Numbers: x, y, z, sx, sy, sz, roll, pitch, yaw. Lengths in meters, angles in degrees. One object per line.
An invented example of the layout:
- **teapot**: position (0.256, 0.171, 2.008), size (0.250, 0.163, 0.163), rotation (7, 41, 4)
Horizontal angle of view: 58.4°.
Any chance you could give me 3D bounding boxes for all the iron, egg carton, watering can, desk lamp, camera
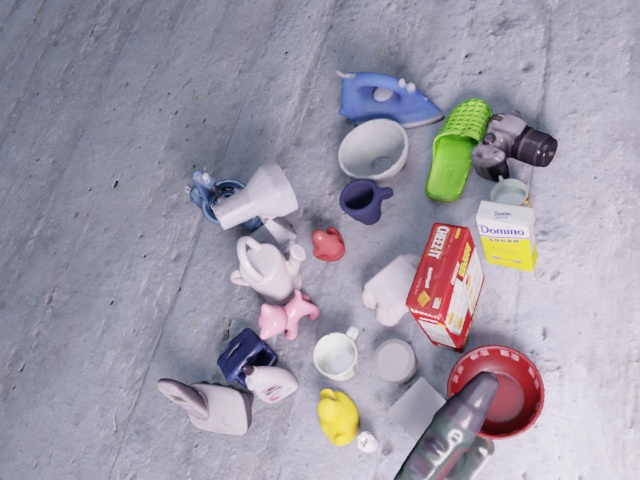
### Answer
- **iron**: position (0.157, -0.344, 1.348), size (0.257, 0.142, 0.119), rotation (13, 69, 30)
- **egg carton**: position (0.160, 0.098, 1.147), size (0.150, 0.070, 0.107), rotation (-41, 54, -1)
- **watering can**: position (-0.114, 0.054, 1.220), size (0.173, 0.195, 0.100), rotation (-36, 54, 3)
- **desk lamp**: position (-0.129, -0.051, 1.272), size (0.203, 0.214, 0.117), rotation (-38, 54, 1)
- **camera**: position (0.403, -0.193, 1.177), size (0.136, 0.101, 0.143), rotation (31, 79, 34)

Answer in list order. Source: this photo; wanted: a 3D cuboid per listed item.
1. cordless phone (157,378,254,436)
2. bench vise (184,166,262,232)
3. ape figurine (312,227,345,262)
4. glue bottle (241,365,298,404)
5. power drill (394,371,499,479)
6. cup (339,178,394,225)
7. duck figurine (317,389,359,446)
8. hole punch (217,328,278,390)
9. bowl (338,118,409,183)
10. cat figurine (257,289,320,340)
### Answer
- **cordless phone**: position (-0.226, 0.320, 1.129), size (0.147, 0.186, 0.094), rotation (-2, 62, 24)
- **bench vise**: position (-0.261, -0.098, 1.354), size (0.206, 0.220, 0.121), rotation (1, 64, 25)
- **ape figurine**: position (0.011, 0.004, 1.252), size (0.078, 0.092, 0.076), rotation (-42, 54, -1)
- **glue bottle**: position (-0.108, 0.271, 1.110), size (0.078, 0.174, 0.037), rotation (-34, 54, 4)
- **power drill**: position (0.215, 0.322, 0.912), size (0.075, 0.209, 0.230), rotation (36, 81, 35)
- **cup**: position (0.111, -0.078, 1.250), size (0.117, 0.095, 0.091), rotation (-14, 58, 17)
- **duck figurine**: position (0.025, 0.328, 1.071), size (0.077, 0.086, 0.104), rotation (-22, 56, 12)
- **hole punch**: position (-0.164, 0.245, 1.200), size (0.109, 0.091, 0.100), rotation (-48, 55, -6)
- **bowl**: position (0.131, -0.192, 1.317), size (0.167, 0.075, 0.167), rotation (-11, 59, 19)
- **cat figurine**: position (-0.077, 0.155, 1.194), size (0.128, 0.118, 0.067), rotation (-45, 54, -4)
